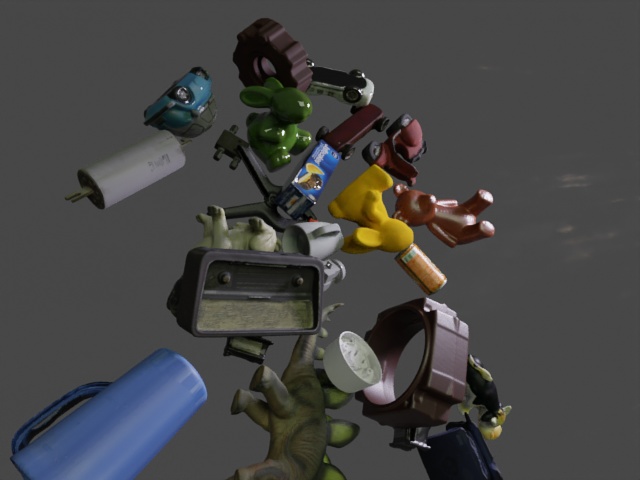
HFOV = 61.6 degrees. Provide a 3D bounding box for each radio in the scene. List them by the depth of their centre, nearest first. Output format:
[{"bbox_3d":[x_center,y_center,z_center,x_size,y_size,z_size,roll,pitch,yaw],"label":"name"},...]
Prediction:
[{"bbox_3d":[-0.104,0.082,0.859,0.229,0.073,0.131,5,92,-35],"label":"radio"}]

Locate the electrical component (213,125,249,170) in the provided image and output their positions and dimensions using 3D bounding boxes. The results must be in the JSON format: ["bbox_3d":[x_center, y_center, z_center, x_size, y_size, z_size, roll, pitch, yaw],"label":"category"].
[{"bbox_3d":[-0.172,-0.184,1.062,0.063,0.021,0.094,29,57,-12],"label":"electrical component"}]

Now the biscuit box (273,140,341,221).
[{"bbox_3d":[-0.020,-0.122,1.047,0.059,0.063,0.203,41,37,-12],"label":"biscuit box"}]

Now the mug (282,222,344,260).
[{"bbox_3d":[-0.002,-0.003,1.015,0.107,0.109,0.081,-12,66,-45],"label":"mug"}]

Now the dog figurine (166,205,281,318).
[{"bbox_3d":[-0.159,0.057,0.922,0.172,0.121,0.190,14,75,-14],"label":"dog figurine"}]

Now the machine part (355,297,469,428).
[{"bbox_3d":[0.152,0.211,0.923,0.087,0.201,0.201,28,58,-24],"label":"machine part"}]

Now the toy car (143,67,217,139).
[{"bbox_3d":[-0.250,-0.246,1.016,0.102,0.109,0.162,51,40,-24],"label":"toy car"}]

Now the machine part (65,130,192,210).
[{"bbox_3d":[-0.322,-0.124,0.927,0.243,0.079,0.079,-36,86,-34],"label":"machine part"}]

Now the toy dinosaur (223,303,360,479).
[{"bbox_3d":[-0.039,0.284,0.865,0.198,0.105,0.471,26,53,-22],"label":"toy dinosaur"}]

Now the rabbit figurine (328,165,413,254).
[{"bbox_3d":[0.110,-0.040,1.074,0.173,0.122,0.162,46,61,-1],"label":"rabbit figurine"}]

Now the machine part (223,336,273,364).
[{"bbox_3d":[-0.116,0.141,0.929,0.084,0.039,0.139,15,63,-10],"label":"machine part"}]

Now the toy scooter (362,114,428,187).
[{"bbox_3d":[0.187,-0.195,1.212,0.135,0.075,0.184,46,59,-1],"label":"toy scooter"}]

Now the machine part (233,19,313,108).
[{"bbox_3d":[-0.100,-0.351,1.090,0.179,0.179,0.056,44,59,-2],"label":"machine part"}]

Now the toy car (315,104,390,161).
[{"bbox_3d":[0.071,-0.241,1.189,0.089,0.053,0.202,37,56,12],"label":"toy car"}]

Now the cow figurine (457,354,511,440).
[{"bbox_3d":[0.310,0.298,1.027,0.068,0.098,0.167,-28,81,-40],"label":"cow figurine"}]

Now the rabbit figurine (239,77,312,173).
[{"bbox_3d":[-0.073,-0.244,1.049,0.121,0.170,0.159,-35,86,-34],"label":"rabbit figurine"}]

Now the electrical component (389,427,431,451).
[{"bbox_3d":[0.168,0.314,0.963,0.048,0.075,0.119,21,64,-17],"label":"electrical component"}]

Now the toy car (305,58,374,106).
[{"bbox_3d":[0.020,-0.349,1.197,0.202,0.056,0.073,12,55,-2],"label":"toy car"}]

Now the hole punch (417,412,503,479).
[{"bbox_3d":[0.242,0.386,0.947,0.092,0.115,0.142,-15,74,-22],"label":"hole punch"}]

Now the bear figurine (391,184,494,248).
[{"bbox_3d":[0.259,-0.064,1.156,0.196,0.132,0.120,24,57,-22],"label":"bear figurine"}]
